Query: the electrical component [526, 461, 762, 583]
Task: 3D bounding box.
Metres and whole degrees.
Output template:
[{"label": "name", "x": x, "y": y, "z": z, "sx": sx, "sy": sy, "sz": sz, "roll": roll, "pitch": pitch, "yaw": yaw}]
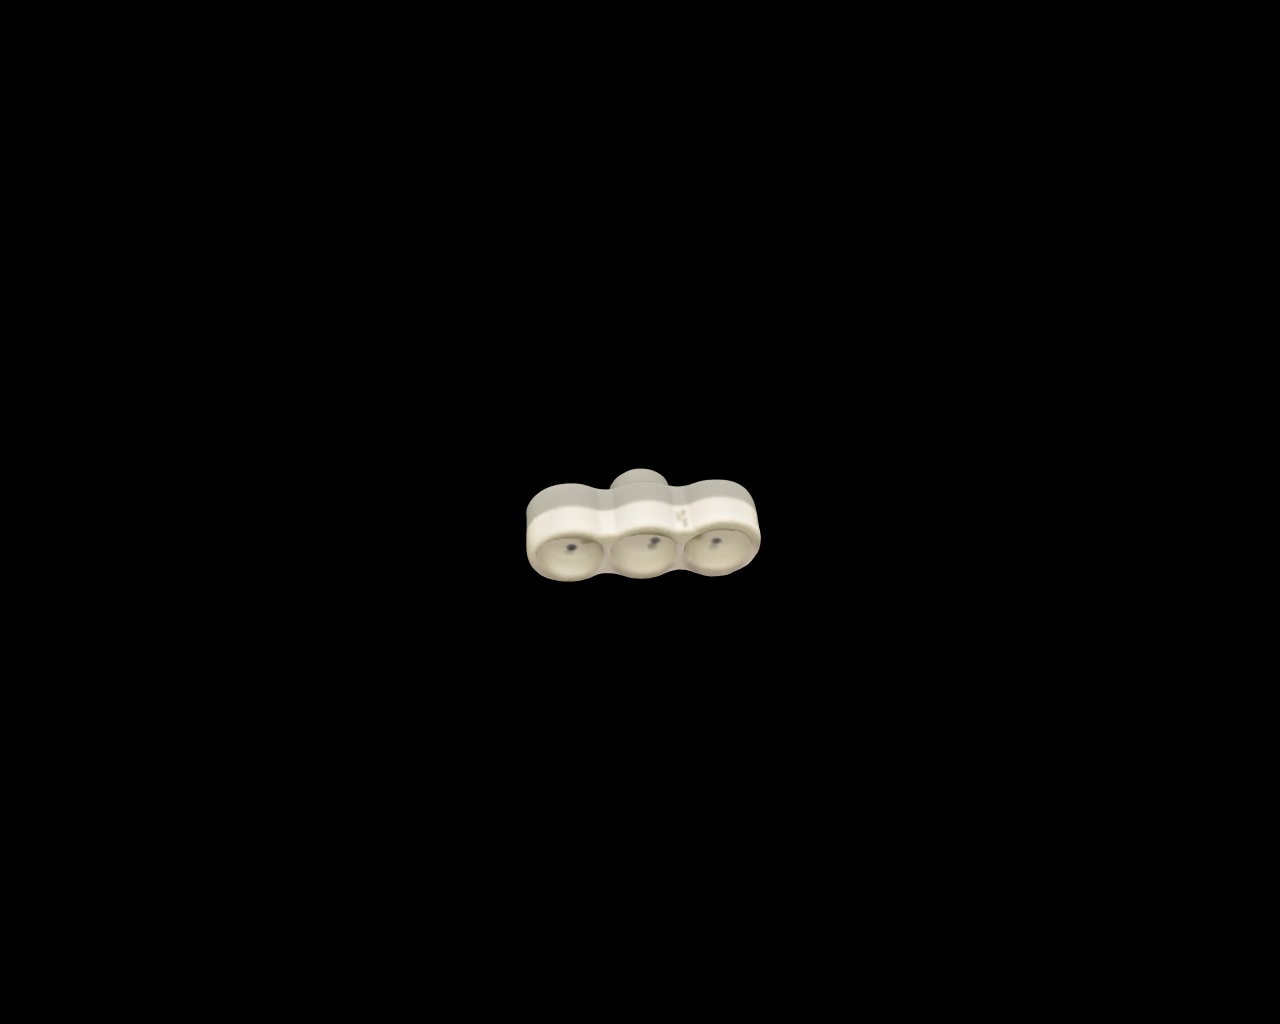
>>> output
[{"label": "electrical component", "x": 0.001, "y": -0.003, "z": 0.650, "sx": 0.138, "sy": 0.074, "sz": 0.052, "roll": -2, "pitch": -40, "yaw": -2}]
